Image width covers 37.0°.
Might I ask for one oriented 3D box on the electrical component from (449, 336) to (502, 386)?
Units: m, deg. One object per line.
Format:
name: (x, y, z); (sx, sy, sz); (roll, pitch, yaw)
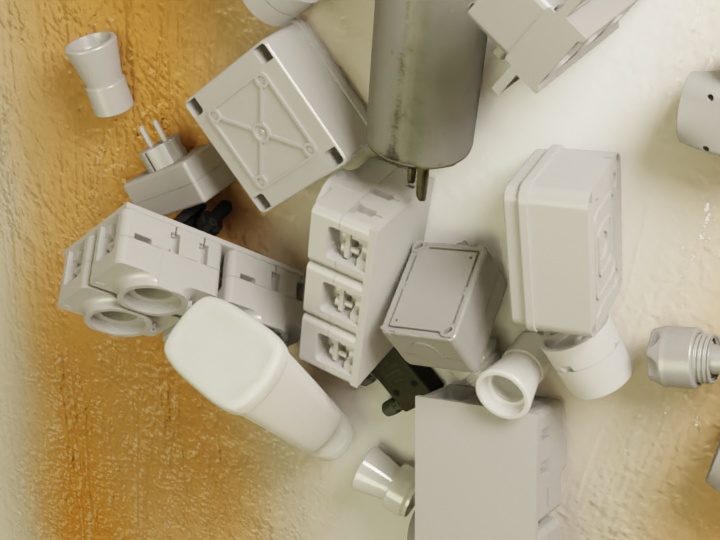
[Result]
electrical component: (0.092, 0.071, 0.845); (0.062, 0.043, 0.043); (45, 134, 0)

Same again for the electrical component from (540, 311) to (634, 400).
electrical component: (0.166, 0.061, 0.780); (0.055, 0.055, 0.047); (-17, 113, 41)

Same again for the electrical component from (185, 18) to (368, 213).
electrical component: (-0.059, -0.115, 0.815); (0.109, 0.056, 0.108); (-27, 102, 43)

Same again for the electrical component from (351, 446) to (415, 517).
electrical component: (0.027, 0.192, 0.972); (0.055, 0.045, 0.045); (27, 132, 17)

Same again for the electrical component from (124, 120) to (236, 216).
electrical component: (-0.162, -0.091, 0.910); (0.083, 0.047, 0.075); (-14, 110, 40)

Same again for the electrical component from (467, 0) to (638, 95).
electrical component: (0.117, -0.157, 0.617); (0.063, 0.121, 0.078); (46, 134, 4)

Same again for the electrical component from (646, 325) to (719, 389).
electrical component: (0.232, 0.061, 0.740); (0.062, 0.043, 0.043); (1, 120, 33)

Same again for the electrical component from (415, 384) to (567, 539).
electrical component: (0.105, 0.193, 0.867); (0.105, 0.060, 0.186); (5, 99, 32)

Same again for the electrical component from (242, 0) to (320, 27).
electrical component: (-0.067, -0.243, 0.736); (0.074, 0.052, 0.138); (-24, 104, 43)

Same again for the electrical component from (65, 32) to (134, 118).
electrical component: (-0.216, -0.162, 0.905); (0.044, 0.044, 0.065); (8, 128, 31)

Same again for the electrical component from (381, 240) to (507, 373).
electrical component: (0.068, 0.023, 0.805); (0.062, 0.096, 0.061); (5, 149, 33)

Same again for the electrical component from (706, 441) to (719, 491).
electrical component: (0.278, 0.135, 0.749); (0.057, 0.058, 0.078); (21, 130, 19)

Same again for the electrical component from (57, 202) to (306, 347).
electrical component: (-0.140, 0.022, 0.890); (0.186, 0.060, 0.105); (22, 146, -34)

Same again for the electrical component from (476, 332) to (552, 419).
electrical component: (0.121, 0.076, 0.813); (0.044, 0.065, 0.044); (19, 129, 25)

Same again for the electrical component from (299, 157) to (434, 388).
electrical component: (0.000, 0.000, 0.829); (0.062, 0.089, 0.150); (24, 130, 20)

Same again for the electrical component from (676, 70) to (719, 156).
electrical component: (0.230, -0.107, 0.627); (0.077, 0.043, 0.079); (13, 126, 28)

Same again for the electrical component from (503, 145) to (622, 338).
electrical component: (0.138, -0.020, 0.727); (0.057, 0.078, 0.113); (8, 124, 27)
